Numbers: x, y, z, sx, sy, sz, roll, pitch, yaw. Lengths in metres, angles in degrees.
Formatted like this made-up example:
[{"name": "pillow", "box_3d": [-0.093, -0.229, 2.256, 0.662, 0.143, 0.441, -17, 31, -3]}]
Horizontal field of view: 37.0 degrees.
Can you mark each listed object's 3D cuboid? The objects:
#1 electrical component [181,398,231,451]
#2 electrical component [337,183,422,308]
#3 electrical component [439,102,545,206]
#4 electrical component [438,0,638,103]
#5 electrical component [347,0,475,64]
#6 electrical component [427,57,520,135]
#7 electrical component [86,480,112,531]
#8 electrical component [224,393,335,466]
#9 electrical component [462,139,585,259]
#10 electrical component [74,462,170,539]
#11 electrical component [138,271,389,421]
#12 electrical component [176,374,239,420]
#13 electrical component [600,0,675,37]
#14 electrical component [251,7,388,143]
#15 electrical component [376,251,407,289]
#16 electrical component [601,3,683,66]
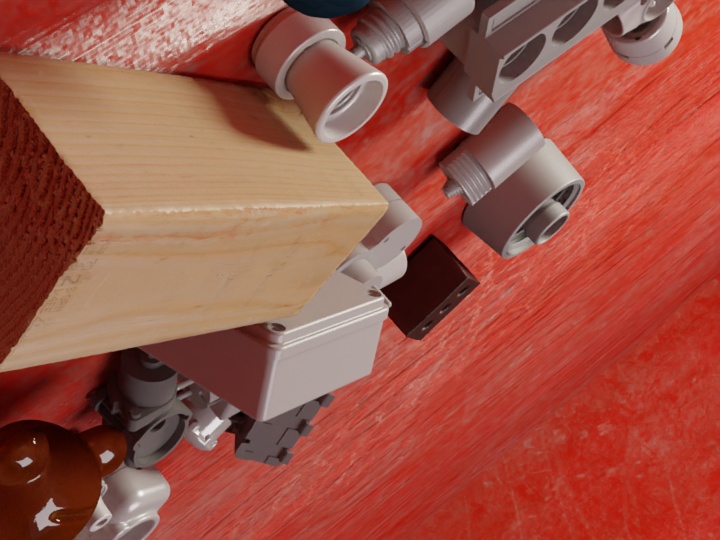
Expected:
[{"name": "electrical component", "box_3d": [-0.113, 0.102, 0.812, 0.062, 0.048, 0.048, -45, 163, -11]}, {"name": "electrical component", "box_3d": [-0.010, 0.004, 0.748, 0.138, 0.073, 0.052, -35, 161, -20]}, {"name": "electrical component", "box_3d": [0.094, -0.083, 0.808, 0.081, 0.043, 0.043, -41, 162, -3]}, {"name": "electrical component", "box_3d": [0.104, -0.161, 0.618, 0.121, 0.063, 0.078, -36, 161, -16]}, {"name": "electrical component", "box_3d": [0.023, -0.132, 0.557, 0.078, 0.040, 0.040, -39, 162, -8]}, {"name": "electrical component", "box_3d": [0.084, -0.130, 0.679, 0.081, 0.043, 0.043, -51, 160, 25]}, {"name": "electrical component", "box_3d": [-0.191, 0.146, 0.722, 0.048, 0.062, 0.048, -36, 161, -15]}, {"name": "electrical component", "box_3d": [-0.061, 0.098, 0.856, 0.079, 0.063, 0.121, 16, 132, -20]}, {"name": "electrical component", "box_3d": [0.151, -0.057, 0.957, 0.108, 0.060, 0.108, -37, 161, -15]}, {"name": "electrical component", "box_3d": [-0.190, 0.180, 0.805, 0.095, 0.059, 0.054, -49, 161, 20]}, {"name": "electrical component", "box_3d": [-0.058, 0.031, 0.642, 0.109, 0.109, 0.056, -18, 127, -51]}, {"name": "electrical component", "box_3d": [-0.103, 0.073, 0.759, 0.077, 0.047, 0.065, -25, 157, -40]}, {"name": "electrical component", "box_3d": [0.192, -0.206, 0.724, 0.077, 0.044, 0.079, -41, 162, -3]}, {"name": "electrical component", "box_3d": [-0.020, -0.096, 0.525, 0.045, 0.055, 0.045, -37, 161, -15]}, {"name": "electrical component", "box_3d": [0.000, 0.000, 0.812, 0.078, 0.040, 0.040, -28, 158, -35]}, {"name": "electrical component", "box_3d": [0.205, -0.183, 0.790, 0.055, 0.055, 0.047, -46, 158, 14]}]
